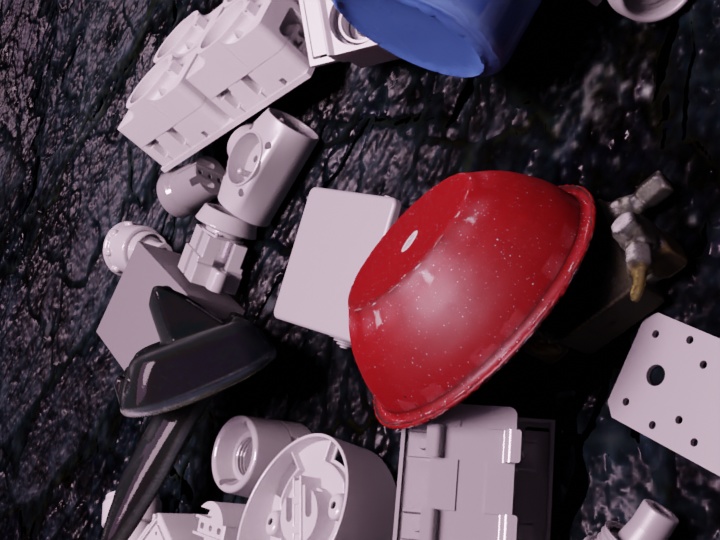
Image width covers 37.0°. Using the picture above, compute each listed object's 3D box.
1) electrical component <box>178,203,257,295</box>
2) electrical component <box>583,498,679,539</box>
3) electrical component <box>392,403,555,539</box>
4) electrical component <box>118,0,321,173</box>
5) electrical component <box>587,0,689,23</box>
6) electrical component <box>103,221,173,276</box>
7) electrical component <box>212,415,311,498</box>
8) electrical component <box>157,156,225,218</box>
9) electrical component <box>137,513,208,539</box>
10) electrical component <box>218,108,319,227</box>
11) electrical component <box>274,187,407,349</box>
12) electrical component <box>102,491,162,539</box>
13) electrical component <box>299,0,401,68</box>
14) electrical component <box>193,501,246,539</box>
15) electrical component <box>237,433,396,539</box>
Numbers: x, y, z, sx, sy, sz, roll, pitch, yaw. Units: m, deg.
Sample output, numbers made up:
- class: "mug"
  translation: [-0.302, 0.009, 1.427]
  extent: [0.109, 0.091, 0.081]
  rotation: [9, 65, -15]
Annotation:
- class: "electrical component"
  translation: [-0.106, -0.018, 0.810]
  extent: [0.055, 0.048, 0.066]
  rotation: [-68, 26, 7]
- class: "electrical component"
  translation: [0.118, 0.132, 0.479]
  extent: [0.043, 0.043, 0.062]
  rotation: [42, 106, 50]
- class: "electrical component"
  translation: [0.054, 0.130, 0.531]
  extent: [0.079, 0.063, 0.121]
  rotation: [3, 73, 9]
- class: "electrical component"
  translation: [-0.102, -0.163, 0.826]
  extent: [0.186, 0.060, 0.105]
  rotation: [-24, 35, 43]
- class: "electrical component"
  translation: [0.147, -0.162, 0.566]
  extent: [0.066, 0.048, 0.055]
  rotation: [-47, 37, 28]
- class: "electrical component"
  translation: [-0.182, -0.016, 0.904]
  extent: [0.062, 0.048, 0.048]
  rotation: [7, 80, 45]
- class: "electrical component"
  translation: [-0.063, 0.123, 0.700]
  extent: [0.055, 0.047, 0.055]
  rotation: [-23, 58, 43]
- class: "electrical component"
  translation: [-0.136, -0.068, 0.874]
  extent: [0.046, 0.040, 0.040]
  rotation: [-23, 58, 36]
- class: "electrical component"
  translation: [-0.109, 0.216, 0.710]
  extent: [0.061, 0.061, 0.096]
  rotation: [-54, 48, 21]
- class: "electrical component"
  translation: [-0.075, -0.084, 0.803]
  extent: [0.077, 0.044, 0.079]
  rotation: [-58, 40, 16]
- class: "electrical component"
  translation: [0.000, 0.000, 0.672]
  extent: [0.100, 0.048, 0.099]
  rotation: [13, 85, 52]
- class: "electrical component"
  translation: [-0.170, 0.195, 0.800]
  extent: [0.045, 0.045, 0.055]
  rotation: [-29, 54, 41]
- class: "electrical component"
  translation: [-0.001, -0.200, 0.712]
  extent: [0.079, 0.063, 0.121]
  rotation: [-11, 87, 18]
- class: "electrical component"
  translation: [-0.080, 0.170, 0.701]
  extent: [0.040, 0.046, 0.040]
  rotation: [-22, 60, 44]
- class: "electrical component"
  translation: [-0.026, 0.146, 0.631]
  extent: [0.099, 0.064, 0.099]
  rotation: [-23, 58, 43]
